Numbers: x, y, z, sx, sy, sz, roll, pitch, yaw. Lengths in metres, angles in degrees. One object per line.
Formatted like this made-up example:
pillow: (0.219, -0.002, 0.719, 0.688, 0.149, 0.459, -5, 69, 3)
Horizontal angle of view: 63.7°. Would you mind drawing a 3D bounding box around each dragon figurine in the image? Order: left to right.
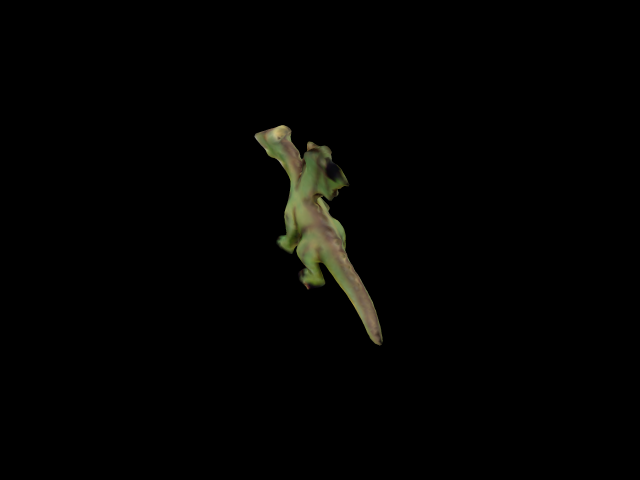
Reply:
dragon figurine: (0.003, -0.043, 0.850, 0.123, 0.417, 0.237, -25, -35, -19)
